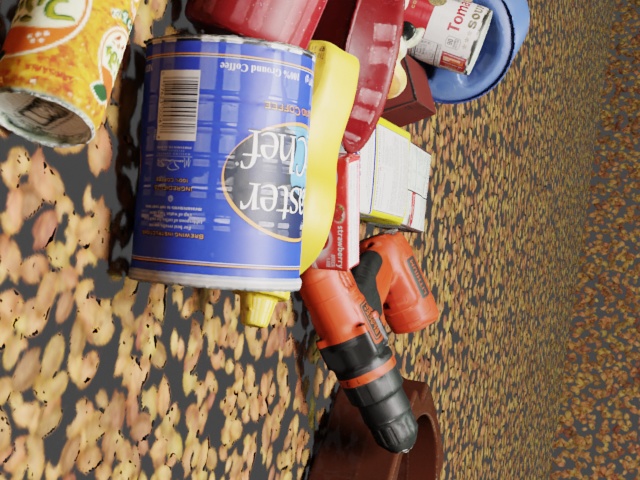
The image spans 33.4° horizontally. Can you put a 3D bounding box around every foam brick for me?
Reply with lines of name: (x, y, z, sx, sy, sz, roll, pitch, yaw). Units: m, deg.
foam brick: (0.074, -0.142, 1.025, 0.078, 0.053, 0.051, 12, 62, -70)

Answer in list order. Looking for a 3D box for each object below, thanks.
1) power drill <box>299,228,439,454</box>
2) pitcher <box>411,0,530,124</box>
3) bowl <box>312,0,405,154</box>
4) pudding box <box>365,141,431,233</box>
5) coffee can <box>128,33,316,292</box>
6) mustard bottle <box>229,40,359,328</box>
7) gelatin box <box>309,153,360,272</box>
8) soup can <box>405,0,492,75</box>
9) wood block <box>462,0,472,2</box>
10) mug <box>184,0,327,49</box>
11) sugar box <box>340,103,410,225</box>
power drill: (0.055, 0.079, 0.964, 0.184, 0.057, 0.187, 66, 22, -8)
pitcher: (0.157, -0.225, 1.176, 0.242, 0.149, 0.145, -42, 118, -66)
bowl: (0.018, -0.151, 0.829, 0.162, 0.055, 0.162, 15, 90, -75)
pudding box: (0.083, -0.056, 1.113, 0.113, 0.039, 0.090, 14, 81, -72)
coffee can: (-0.058, -0.043, 0.635, 0.102, 0.103, 0.140, 3, 91, -70)
mustard bottle: (-0.029, -0.035, 0.725, 0.058, 0.096, 0.191, 21, 74, -44)
gelatin box: (-0.008, -0.024, 0.817, 0.030, 0.073, 0.089, -30, 122, -65)
soup can: (0.106, -0.206, 1.026, 0.068, 0.102, 0.068, 22, 89, -82)
wood block: (0.130, -0.339, 1.006, 0.091, 0.090, 0.206, 106, -1, -60)
mug: (-0.045, -0.167, 0.670, 0.117, 0.093, 0.081, 20, 94, -30)
sugar box: (0.037, -0.067, 0.974, 0.176, 0.048, 0.093, 10, 83, -67)
